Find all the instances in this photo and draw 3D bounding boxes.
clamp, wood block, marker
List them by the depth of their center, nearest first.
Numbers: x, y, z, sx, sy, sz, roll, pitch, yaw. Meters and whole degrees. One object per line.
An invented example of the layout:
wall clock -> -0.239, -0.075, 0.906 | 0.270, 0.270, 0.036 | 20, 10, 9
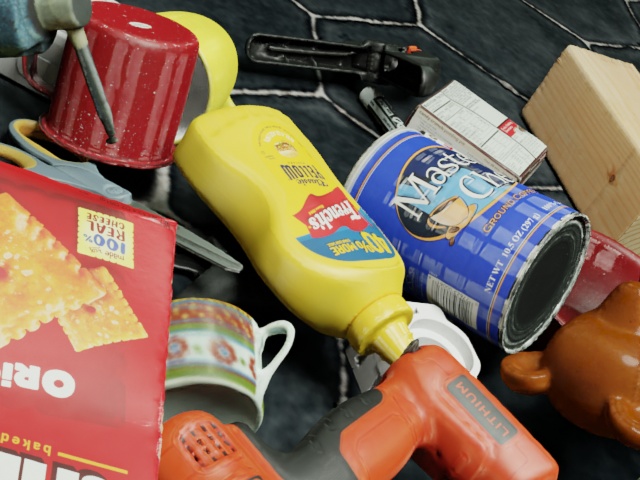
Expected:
clamp -> -0.062, 0.023, 0.654 | 0.171, 0.039, 0.120 | 1, 44, -31
marker -> 0.070, -0.087, 0.908 | 0.020, 0.020, 0.121 | -2, 46, -39
clamp -> 0.039, -0.156, 0.927 | 0.165, 0.036, 0.209 | 14, 15, 14
wood block -> 0.280, -0.079, 0.997 | 0.090, 0.091, 0.206 | 10, 40, -27

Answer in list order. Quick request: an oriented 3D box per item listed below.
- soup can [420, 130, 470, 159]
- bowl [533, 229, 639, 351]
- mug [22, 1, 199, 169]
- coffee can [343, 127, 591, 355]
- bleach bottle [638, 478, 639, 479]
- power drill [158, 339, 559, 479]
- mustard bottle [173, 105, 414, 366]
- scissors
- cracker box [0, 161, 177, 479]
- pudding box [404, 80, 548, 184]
soup can -> 0.104, -0.031, 0.823 | 0.102, 0.069, 0.068 | 32, 34, 2
bowl -> 0.205, 0.059, 0.798 | 0.162, 0.055, 0.162 | 20, 36, -16
mug -> -0.136, -0.106, 0.683 | 0.117, 0.081, 0.093 | 23, 22, 10
coffee can -> 0.093, -0.002, 0.716 | 0.140, 0.103, 0.102 | 31, 31, 29
bleach bottle -> 0.256, 0.115, 0.596 | 0.068, 0.251, 0.102 | 34, 35, 4
power drill -> 0.032, 0.133, 0.504 | 0.187, 0.057, 0.184 | -18, 57, -45
mustard bottle -> -0.004, 0.000, 0.644 | 0.096, 0.058, 0.192 | -3, 48, -50
scissors -> -0.141, -0.025, 0.624 | 0.096, 0.016, 0.202 | -10, 34, -42
cracker box -> -0.149, 0.055, 0.439 | 0.164, 0.072, 0.213 | 20, 38, -20
pudding box -> 0.138, -0.087, 0.945 | 0.113, 0.039, 0.089 | 36, 35, 10
